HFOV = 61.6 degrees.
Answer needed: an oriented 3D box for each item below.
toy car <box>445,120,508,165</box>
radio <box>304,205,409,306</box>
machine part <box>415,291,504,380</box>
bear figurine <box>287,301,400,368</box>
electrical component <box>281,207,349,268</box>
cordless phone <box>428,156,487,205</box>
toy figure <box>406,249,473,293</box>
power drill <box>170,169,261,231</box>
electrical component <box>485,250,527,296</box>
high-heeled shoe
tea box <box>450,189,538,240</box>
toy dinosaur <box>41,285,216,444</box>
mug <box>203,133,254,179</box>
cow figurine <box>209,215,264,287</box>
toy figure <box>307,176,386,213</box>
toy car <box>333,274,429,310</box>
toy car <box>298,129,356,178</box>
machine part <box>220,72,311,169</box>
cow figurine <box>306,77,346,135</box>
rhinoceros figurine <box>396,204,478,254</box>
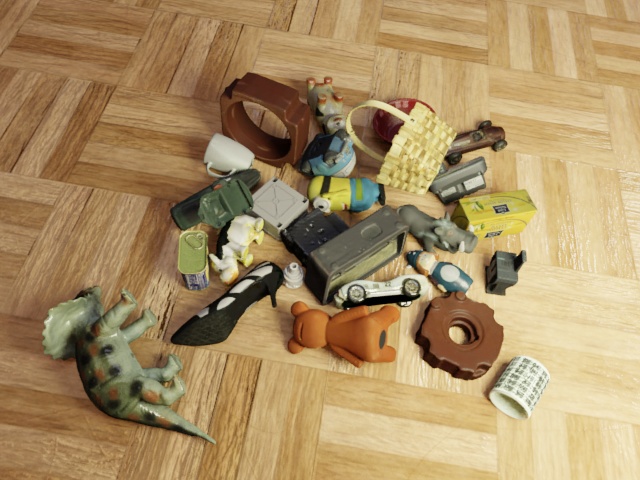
[{"bbox_3d":[0.388,-0.255,1.384,0.202,0.053,0.089,-15,63,-15],"label":"toy car"},{"bbox_3d":[0.079,0.029,1.129,0.229,0.131,0.073,-32,64,-23],"label":"radio"},{"bbox_3d":[0.285,0.192,1.091,0.179,0.056,0.179,2,59,-4],"label":"machine part"},{"bbox_3d":[0.042,0.181,1.058,0.196,0.132,0.120,3,90,30],"label":"bear figurine"},{"bbox_3d":[-0.002,-0.004,1.187,0.134,0.058,0.115,-35,69,-23],"label":"electrical component"},{"bbox_3d":[0.316,-0.191,1.304,0.147,0.088,0.184,-24,48,15],"label":"cordless phone"},{"bbox_3d":[0.256,0.064,1.167,0.155,0.057,0.064,33,46,19],"label":"toy figure"},{"bbox_3d":[-0.206,-0.094,1.155,0.232,0.085,0.207,-30,22,-14],"label":"power drill"},{"bbox_3d":[0.395,0.062,1.145,0.048,0.119,0.075,9,60,1],"label":"electrical component"},{"bbox_3d":[-0.189,0.120,1.092,0.249,0.086,0.145,-18,37,-4],"label":"high-heeled shoe"},{"bbox_3d":[0.393,-0.054,1.230,0.170,0.098,0.068,-11,59,-10],"label":"tea box"},{"bbox_3d":[-0.366,0.235,0.976,0.192,0.131,0.405,-32,72,-4],"label":"toy dinosaur"},{"bbox_3d":[-0.215,-0.189,1.271,0.107,0.080,0.109,19,54,-3],"label":"mug"},{"bbox_3d":[-0.191,0.018,1.149,0.098,0.068,0.167,17,54,12],"label":"cow figurine"},{"bbox_3d":[0.060,-0.107,1.245,0.180,0.082,0.089,-5,47,-3],"label":"toy figure"},{"bbox_3d":[0.126,0.110,1.117,0.202,0.073,0.056,-5,62,-9],"label":"toy car"},{"bbox_3d":[0.031,-0.192,1.274,0.103,0.162,0.109,36,66,-30],"label":"toy car"},{"bbox_3d":[-0.127,-0.278,1.262,0.202,0.200,0.087,24,57,10],"label":"machine part"},{"bbox_3d":[0.020,-0.316,1.361,0.085,0.127,0.195,-12,46,-13],"label":"cow figurine"},{"bbox_3d":[0.256,-0.023,1.192,0.190,0.112,0.073,27,57,21],"label":"rhinoceros figurine"}]
